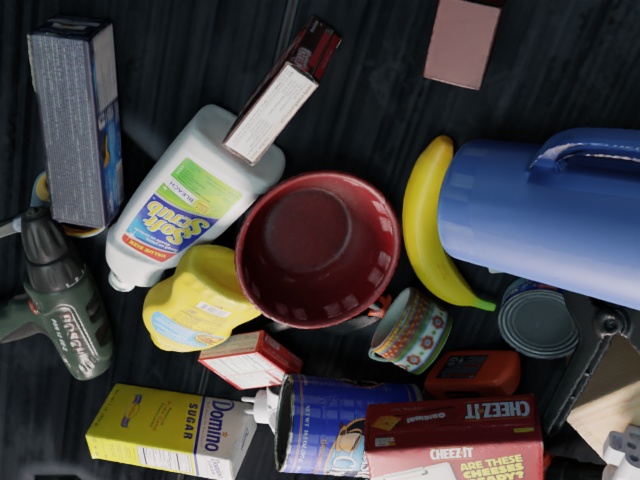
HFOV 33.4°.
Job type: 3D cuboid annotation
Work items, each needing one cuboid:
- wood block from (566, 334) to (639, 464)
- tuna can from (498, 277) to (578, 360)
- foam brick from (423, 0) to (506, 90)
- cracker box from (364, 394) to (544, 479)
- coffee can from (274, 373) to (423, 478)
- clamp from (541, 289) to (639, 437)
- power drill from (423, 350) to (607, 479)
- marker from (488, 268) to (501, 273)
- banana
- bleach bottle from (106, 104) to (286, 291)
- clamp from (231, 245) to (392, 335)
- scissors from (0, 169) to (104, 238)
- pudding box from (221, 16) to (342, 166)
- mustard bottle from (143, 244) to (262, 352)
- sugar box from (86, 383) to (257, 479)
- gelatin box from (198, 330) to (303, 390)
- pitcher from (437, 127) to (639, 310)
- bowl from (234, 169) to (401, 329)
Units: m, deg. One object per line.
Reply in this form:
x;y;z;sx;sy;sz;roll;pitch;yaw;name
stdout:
0.339;0.123;0.997;0.206;0.090;0.090;-33;111;33;wood block
0.218;0.073;1.036;0.086;0.033;0.086;9;127;12;tuna can
0.120;-0.172;0.878;0.051;0.053;0.078;15;129;7;foam brick
0.136;0.250;1.054;0.164;0.072;0.214;-5;127;7;cracker box
0.029;0.197;1.120;0.140;0.103;0.103;6;129;-10;coffee can
0.259;0.080;0.958;0.165;0.036;0.210;-16;81;34;clamp
0.202;0.199;1.095;0.185;0.057;0.187;-8;120;43;power drill
0.219;0.018;1.005;0.121;0.020;0.020;-5;123;21;marker
0.113;-0.008;1.014;0.069;0.037;0.198;-16;121;6;banana
-0.141;-0.021;1.070;0.102;0.068;0.251;36;130;-9;bleach bottle
-0.012;0.068;1.107;0.172;0.039;0.120;14;135;16;clamp
-0.320;-0.035;1.147;0.202;0.016;0.096;-1;123;19;scissors
-0.033;-0.131;0.935;0.039;0.090;0.114;34;128;-9;pudding box
-0.131;0.072;1.111;0.096;0.058;0.192;23;145;-21;mustard bottle
-0.170;0.220;1.235;0.176;0.093;0.048;4;126;15;sugar box
-0.075;0.130;1.157;0.089;0.030;0.073;-13;140;36;gelatin box
0.223;-0.022;0.877;0.243;0.144;0.149;13;101;30;pitcher
-0.007;0.001;1.020;0.162;0.055;0.162;-6;114;-13;bowl
